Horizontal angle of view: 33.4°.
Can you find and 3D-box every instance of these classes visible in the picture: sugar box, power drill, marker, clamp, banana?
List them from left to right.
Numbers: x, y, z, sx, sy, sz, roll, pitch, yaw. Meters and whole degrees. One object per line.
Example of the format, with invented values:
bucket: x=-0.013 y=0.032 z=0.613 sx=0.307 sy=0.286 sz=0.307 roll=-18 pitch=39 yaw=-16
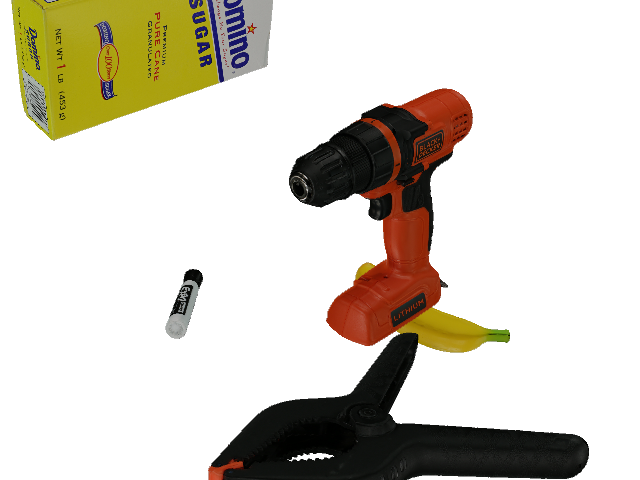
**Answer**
sugar box: x=-0.109 y=-0.136 z=0.692 sx=0.175 sy=0.093 sz=0.048 roll=-24 pitch=48 yaw=-33
marker: x=-0.127 y=0.057 z=1.009 sx=0.020 sy=0.020 sz=0.121 roll=0 pitch=22 yaw=2
clamp: x=0.025 y=0.109 z=0.620 sx=0.209 sy=0.036 sz=0.165 roll=-9 pitch=24 yaw=-26
power drill: x=0.046 y=-0.013 z=0.834 sx=0.184 sy=0.188 sz=0.057 roll=-27 pitch=44 yaw=-37
banana: x=0.087 y=0.067 z=1.036 sx=0.069 sy=0.037 sz=0.198 roll=1 pitch=19 yaw=-44
